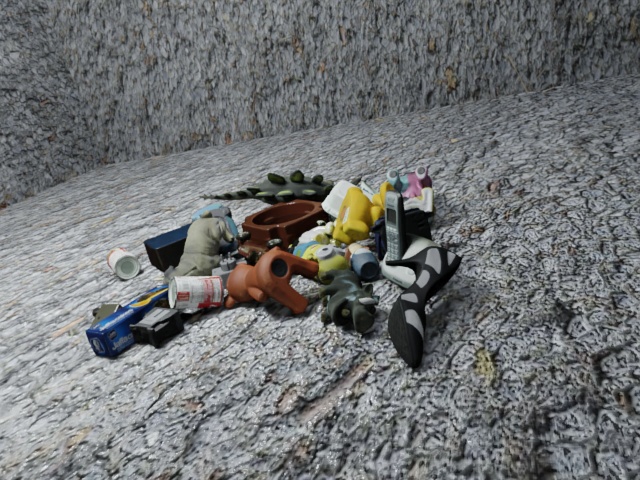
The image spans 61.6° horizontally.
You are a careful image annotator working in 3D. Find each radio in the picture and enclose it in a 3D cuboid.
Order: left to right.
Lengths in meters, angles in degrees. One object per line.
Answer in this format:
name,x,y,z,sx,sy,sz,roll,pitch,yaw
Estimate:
radio,-0.373,0.006,1.523,0.229,0.073,0.131,-24,22,-32

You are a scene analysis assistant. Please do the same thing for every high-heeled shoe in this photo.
high-heeled shoe,0.188,0.106,0.889,0.145,0.086,0.249,3,46,-6

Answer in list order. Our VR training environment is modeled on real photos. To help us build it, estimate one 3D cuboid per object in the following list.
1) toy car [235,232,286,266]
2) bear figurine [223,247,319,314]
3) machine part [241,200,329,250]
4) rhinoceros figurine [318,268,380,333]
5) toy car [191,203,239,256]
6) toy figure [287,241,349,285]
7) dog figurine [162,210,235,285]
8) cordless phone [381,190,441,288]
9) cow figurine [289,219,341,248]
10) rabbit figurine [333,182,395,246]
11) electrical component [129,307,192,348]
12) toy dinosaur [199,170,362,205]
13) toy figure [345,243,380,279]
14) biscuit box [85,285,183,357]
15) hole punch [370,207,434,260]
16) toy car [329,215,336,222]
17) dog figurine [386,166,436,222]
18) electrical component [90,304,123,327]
toy car,-0.145,0.034,1.274,0.053,0.089,0.202,-23,23,-36
bear figurine,-0.110,0.093,1.102,0.196,0.132,0.120,-34,33,53
machine part,-0.089,-0.034,1.431,0.201,0.087,0.201,-25,23,-34
rhinoceros figurine,0.053,0.112,0.984,0.112,0.073,0.190,-3,18,-5
toy car,-0.270,-0.011,1.443,0.109,0.162,0.103,-30,-14,-18
toy figure,-0.003,0.049,1.168,0.082,0.089,0.180,-37,20,-26
dog figurine,-0.302,0.032,1.273,0.121,0.172,0.190,-14,10,31
cordless phone,0.178,-0.003,1.040,0.089,0.184,0.147,-16,19,-22
cow figurine,-0.002,-0.003,1.327,0.098,0.068,0.167,-6,19,34
rabbit figurine,0.132,-0.048,1.256,0.173,0.122,0.162,18,63,-8
electrical component,-0.314,0.166,1.088,0.075,0.047,0.119,4,27,36
toy dinosaur,-0.108,-0.144,1.590,0.472,0.105,0.198,-10,-11,5
toy figure,0.088,0.040,1.170,0.064,0.057,0.155,22,11,-17
biscuit box,-0.379,0.164,1.114,0.063,0.059,0.203,1,24,33
hole punch,0.177,-0.007,1.165,0.142,0.115,0.092,-15,12,-6
toy car,0.048,-0.070,1.492,0.073,0.056,0.202,-25,21,-15
dog figurine,0.248,-0.103,1.403,0.109,0.191,0.219,-11,-15,14
electrical component,-0.452,0.170,1.172,0.102,0.045,0.078,-9,49,18
